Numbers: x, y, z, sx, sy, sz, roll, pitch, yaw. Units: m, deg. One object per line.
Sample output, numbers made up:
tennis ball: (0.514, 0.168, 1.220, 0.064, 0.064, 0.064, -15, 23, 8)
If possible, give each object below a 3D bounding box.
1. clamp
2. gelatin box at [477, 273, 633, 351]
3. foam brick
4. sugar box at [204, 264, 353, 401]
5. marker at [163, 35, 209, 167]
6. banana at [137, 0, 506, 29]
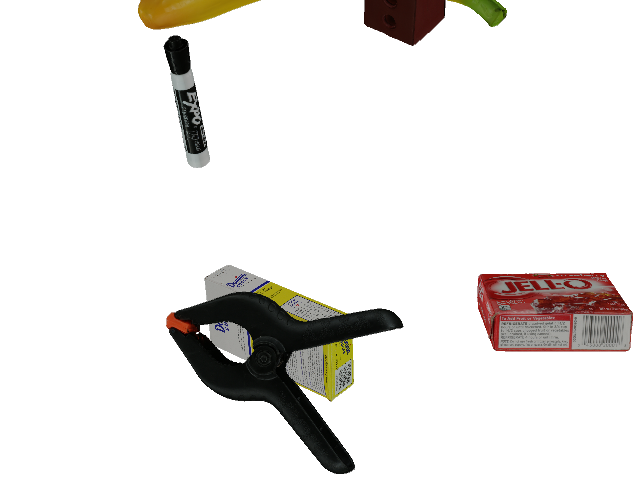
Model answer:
clamp: (-0.033, 0.095, 0.770, 0.172, 0.120, 0.039, 10, -6, 18)
gelatin box: (0.151, 0.045, 0.699, 0.089, 0.030, 0.073, 0, 18, 1)
foam brick: (0.071, -0.211, 0.882, 0.053, 0.078, 0.051, 28, 57, 23)
sugar box: (-0.045, 0.096, 1.149, 0.176, 0.093, 0.048, 23, 38, 35)
marker: (-0.105, -0.108, 0.838, 0.020, 0.121, 0.020, -3, 45, 3)
banana: (0.000, -0.146, 0.576, 0.197, 0.069, 0.037, -4, -41, -8)
